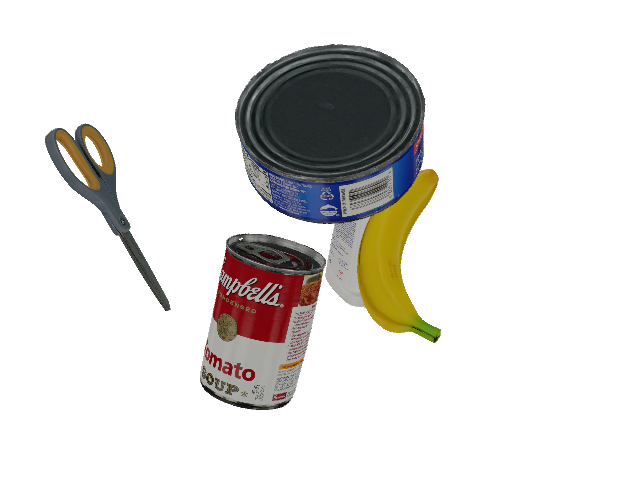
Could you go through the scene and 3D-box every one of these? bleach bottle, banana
[{"bbox_3d":[0.061,-0.056,1.236,0.068,0.251,0.103,-1,22,-23],"label":"bleach bottle"},{"bbox_3d":[0.067,0.010,0.921,0.069,0.197,0.037,8,-41,-4],"label":"banana"}]

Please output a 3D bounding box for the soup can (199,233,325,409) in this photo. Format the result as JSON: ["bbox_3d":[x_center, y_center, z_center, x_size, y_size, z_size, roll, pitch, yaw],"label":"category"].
[{"bbox_3d":[-0.040,0.054,0.722,0.068,0.102,0.068,12,17,-4],"label":"soup can"}]

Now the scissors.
[{"bbox_3d":[-0.194,-0.032,1.034,0.016,0.201,0.096,-24,26,22],"label":"scissors"}]

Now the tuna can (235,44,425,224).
[{"bbox_3d":[0.005,-0.049,0.491,0.086,0.086,0.034,0,-38,6],"label":"tuna can"}]
